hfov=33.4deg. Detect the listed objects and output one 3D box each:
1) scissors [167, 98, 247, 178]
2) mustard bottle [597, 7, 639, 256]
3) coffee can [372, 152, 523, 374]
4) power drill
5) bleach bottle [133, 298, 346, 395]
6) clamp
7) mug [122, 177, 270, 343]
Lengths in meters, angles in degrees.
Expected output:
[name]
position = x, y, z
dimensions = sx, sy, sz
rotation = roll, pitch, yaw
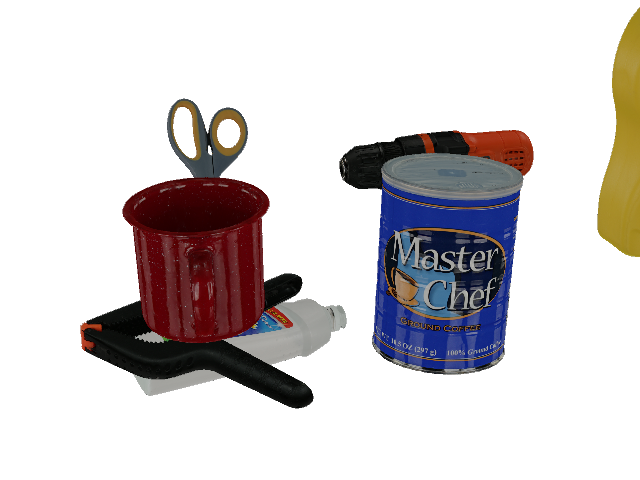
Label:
[scissors]
position = -0.105, -0.057, 1.131
dimensions = 0.096, 0.202, 0.016
rotation = -17, -4, -23
[mustard bottle]
position = 0.216, -0.088, 0.621
dimensions = 0.096, 0.192, 0.058
rotation = -11, 29, -15
[coffee can]
position = 0.093, 0.015, 0.799
dimensions = 0.103, 0.140, 0.103
rotation = 2, 19, -1
[power drill]
position = 0.107, -0.012, 1.008
dimensions = 0.184, 0.188, 0.057
rotation = -5, 26, -11
[bleach bottle]
position = -0.092, 0.107, 1.221
dimensions = 0.250, 0.068, 0.103
rotation = -10, 33, -23
[clamp]
position = -0.106, 0.092, 0.950
dimensions = 0.209, 0.036, 0.164
rotation = -4, 37, -11
[mug]
position = -0.076, 0.018, 0.683
dimensions = 0.093, 0.081, 0.117
rotation = -5, 26, -9
